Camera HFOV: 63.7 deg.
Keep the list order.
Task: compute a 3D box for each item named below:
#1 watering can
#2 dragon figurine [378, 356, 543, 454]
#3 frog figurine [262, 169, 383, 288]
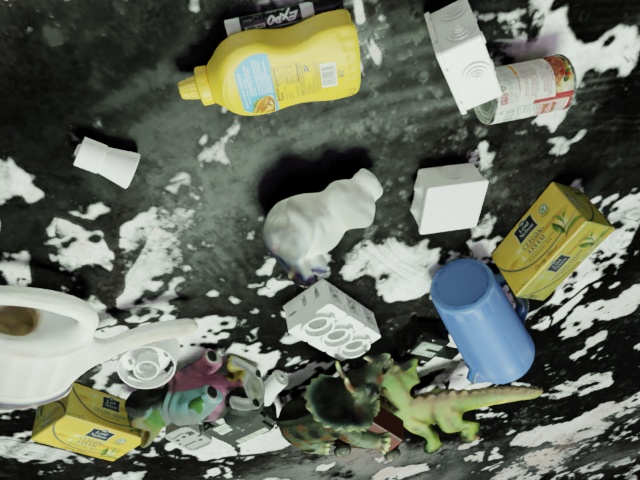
[{"bbox_3d":[-0.373,0.157,0.744,0.346,0.220,0.106,15,38,-27],"label":"watering can"},{"bbox_3d":[0.217,0.320,1.059,0.406,0.125,0.239,-30,-55,22],"label":"dragon figurine"},{"bbox_3d":[0.002,-0.034,0.676,0.124,0.158,0.137,38,15,28],"label":"frog figurine"}]
